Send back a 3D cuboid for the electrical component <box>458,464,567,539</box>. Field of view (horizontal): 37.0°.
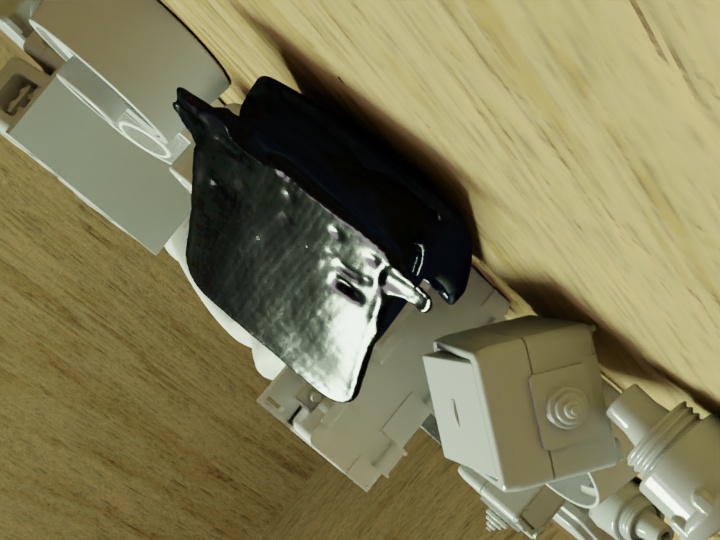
[{"bbox_3d":[0.109,0.129,0.713,0.061,0.096,0.061,38,174,33],"label":"electrical component"}]

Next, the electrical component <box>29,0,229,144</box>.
[{"bbox_3d":[-0.133,-0.116,0.596,0.108,0.060,0.108,40,174,5],"label":"electrical component"}]

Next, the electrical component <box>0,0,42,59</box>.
[{"bbox_3d":[-0.247,-0.193,0.837,0.100,0.048,0.099,35,172,45],"label":"electrical component"}]

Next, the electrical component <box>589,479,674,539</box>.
[{"bbox_3d":[0.198,0.177,0.773,0.043,0.043,0.062,44,173,-34],"label":"electrical component"}]

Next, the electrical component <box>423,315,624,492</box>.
[{"bbox_3d":[0.070,0.058,0.474,0.096,0.061,0.061,-177,75,-81],"label":"electrical component"}]

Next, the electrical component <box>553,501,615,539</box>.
[{"bbox_3d":[0.164,0.170,0.878,0.109,0.056,0.108,37,173,36],"label":"electrical component"}]

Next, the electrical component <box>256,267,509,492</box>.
[{"bbox_3d":[0.018,0.048,0.559,0.079,0.121,0.063,42,172,-17],"label":"electrical component"}]

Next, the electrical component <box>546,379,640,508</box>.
[{"bbox_3d":[0.112,0.077,0.577,0.099,0.064,0.099,45,164,17],"label":"electrical component"}]

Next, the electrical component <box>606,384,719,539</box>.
[{"bbox_3d":[0.126,0.072,0.425,0.062,0.048,0.048,45,177,23],"label":"electrical component"}]

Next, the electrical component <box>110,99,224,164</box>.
[{"bbox_3d":[-0.128,-0.112,0.715,0.099,0.064,0.099,28,166,8],"label":"electrical component"}]

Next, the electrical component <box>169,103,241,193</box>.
[{"bbox_3d":[-0.063,-0.054,0.624,0.054,0.059,0.095,40,175,11],"label":"electrical component"}]

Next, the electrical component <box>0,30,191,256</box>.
[{"bbox_3d":[-0.191,-0.106,0.822,0.060,0.105,0.186,31,170,34],"label":"electrical component"}]
